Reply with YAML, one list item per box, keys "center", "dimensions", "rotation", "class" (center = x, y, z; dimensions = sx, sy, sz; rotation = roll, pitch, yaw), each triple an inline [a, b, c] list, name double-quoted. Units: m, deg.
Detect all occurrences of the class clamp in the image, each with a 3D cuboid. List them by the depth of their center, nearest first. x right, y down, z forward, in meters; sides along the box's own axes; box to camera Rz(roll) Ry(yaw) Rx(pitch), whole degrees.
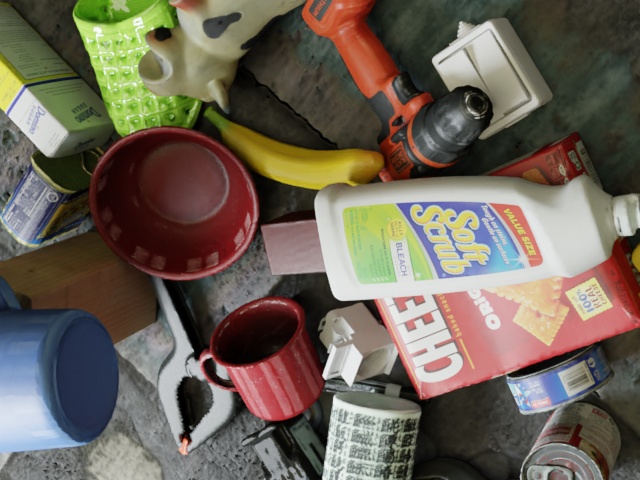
- center: [0.139, 0.256, 0.971]
  dimensions: [0.172, 0.039, 0.120]
  rotation: [5, 60, 26]
  class: "clamp"
- center: [-0.123, 0.116, 1.078]
  dimensions: [0.165, 0.036, 0.210]
  rotation: [25, 111, 13]
  class: "clamp"

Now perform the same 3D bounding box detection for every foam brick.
- center: [-0.006, 0.001, 0.982]
  dimensions: [0.078, 0.052, 0.051]
  rotation: [-5, 102, 39]
  class: "foam brick"

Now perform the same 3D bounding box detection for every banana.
- center: [-0.020, -0.073, 0.968]
  dimensions: [0.198, 0.069, 0.037]
  rotation: [17, 74, 31]
  class: "banana"

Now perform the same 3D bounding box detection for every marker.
- center: [0.047, 0.143, 1.019]
  dimensions: [0.121, 0.020, 0.020]
  rotation: [7, 105, 22]
  class: "marker"

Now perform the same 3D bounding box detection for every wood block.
- center: [-0.248, 0.061, 1.028]
  dimensions: [0.090, 0.205, 0.091]
  rotation: [10, 106, 21]
  class: "wood block"

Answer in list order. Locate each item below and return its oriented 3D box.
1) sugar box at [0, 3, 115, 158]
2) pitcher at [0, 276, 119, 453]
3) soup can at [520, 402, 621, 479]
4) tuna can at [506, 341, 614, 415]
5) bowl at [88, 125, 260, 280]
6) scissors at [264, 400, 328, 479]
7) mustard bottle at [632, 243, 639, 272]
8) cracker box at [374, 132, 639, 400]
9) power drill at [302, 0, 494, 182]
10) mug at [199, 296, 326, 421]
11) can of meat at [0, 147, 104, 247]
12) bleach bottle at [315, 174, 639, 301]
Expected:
- center: [-0.288, -0.160, 1.056]
  dimensions: [0.176, 0.093, 0.048]
  rotation: [48, 117, 7]
  class: "sugar box"
- center: [-0.293, 0.107, 0.880]
  dimensions: [0.243, 0.144, 0.149]
  rotation: [-6, 115, 21]
  class: "pitcher"
- center: [0.215, 0.186, 0.908]
  dimensions: [0.069, 0.102, 0.068]
  rotation: [6, 105, 23]
  class: "soup can"
- center: [0.203, 0.114, 0.906]
  dimensions: [0.086, 0.086, 0.034]
  rotation: [-25, 91, 27]
  class: "tuna can"
- center: [-0.135, -0.044, 1.018]
  dimensions: [0.162, 0.055, 0.162]
  rotation: [2, 119, 3]
  class: "bowl"
- center: [-0.029, 0.250, 1.082]
  dimensions: [0.096, 0.016, 0.202]
  rotation: [26, 112, 17]
  class: "scissors"
- center: [0.341, -0.021, 0.826]
  dimensions: [0.096, 0.058, 0.192]
  rotation: [46, 116, 12]
  class: "mustard bottle"
- center: [0.152, 0.026, 0.915]
  dimensions: [0.214, 0.072, 0.164]
  rotation: [-24, 91, 28]
  class: "cracker box"
- center: [0.061, -0.141, 0.877]
  dimensions: [0.188, 0.057, 0.185]
  rotation: [64, 160, 5]
  class: "power drill"
- center: [-0.055, 0.115, 0.993]
  dimensions: [0.117, 0.093, 0.081]
  rotation: [-13, 125, 16]
  class: "mug"
- center: [-0.262, -0.047, 1.067]
  dimensions: [0.057, 0.102, 0.084]
  rotation: [43, 118, 7]
  class: "can of meat"
- center: [0.125, -0.012, 0.844]
  dimensions: [0.251, 0.068, 0.102]
  rotation: [-8, 96, 25]
  class: "bleach bottle"
